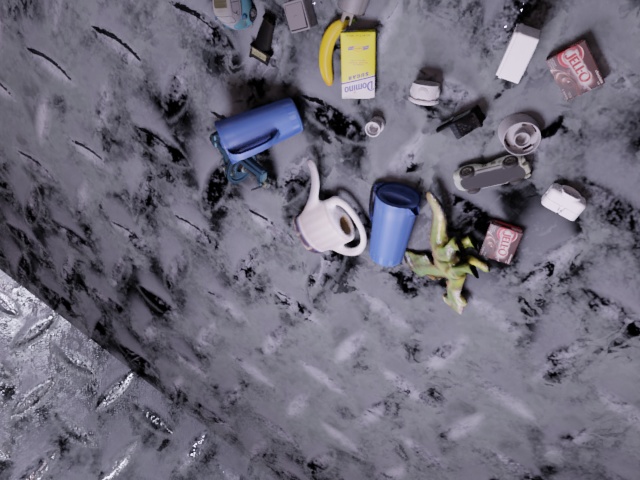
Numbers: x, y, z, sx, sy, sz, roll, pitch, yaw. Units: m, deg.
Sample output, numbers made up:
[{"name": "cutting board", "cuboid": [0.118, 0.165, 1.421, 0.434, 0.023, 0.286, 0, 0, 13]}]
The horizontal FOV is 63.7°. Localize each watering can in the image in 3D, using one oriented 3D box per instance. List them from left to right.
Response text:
[{"name": "watering can", "cuboid": [0.005, -0.083, 1.640, 0.222, 0.345, 0.106, -26, 16, 36]}]

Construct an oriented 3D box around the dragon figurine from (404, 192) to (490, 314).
[{"name": "dragon figurine", "cuboid": [0.351, 0.050, 1.553, 0.240, 0.407, 0.124, -23, 15, 44]}]
